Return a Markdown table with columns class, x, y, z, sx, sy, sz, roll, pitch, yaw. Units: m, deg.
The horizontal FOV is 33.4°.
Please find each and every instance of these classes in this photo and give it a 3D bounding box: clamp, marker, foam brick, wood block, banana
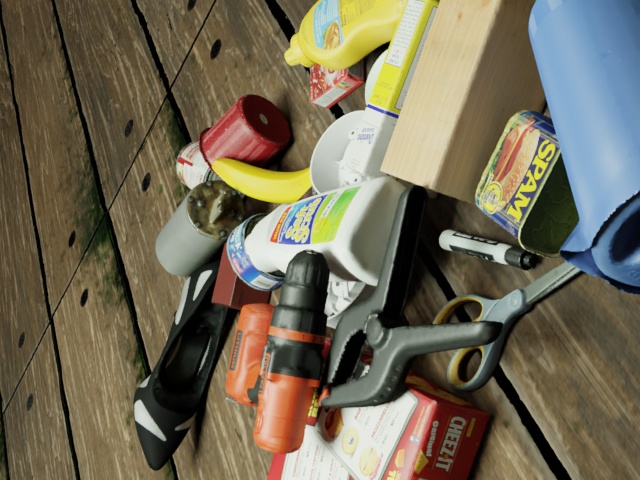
| class | x | y | z | sx | sy | sz | roll | pitch | yaw |
| --- | --- | --- | --- | --- | --- | --- | --- | --- | --- |
| clamp | 0.059 | 0.067 | 0.912 | 0.210 | 0.036 | 0.164 | -48 | 45 | 36 |
| marker | 0.148 | 0.009 | 0.946 | 0.121 | 0.020 | 0.020 | 17 | 91 | 59 |
| foam brick | -0.090 | 0.045 | 1.278 | 0.051 | 0.052 | 0.078 | 5 | 80 | 59 |
| wood block | 0.143 | -0.139 | 0.954 | 0.090 | 0.090 | 0.206 | 28 | 101 | 59 |
| banana | -0.045 | -0.073 | 1.238 | 0.198 | 0.037 | 0.069 | -4 | 111 | 43 |

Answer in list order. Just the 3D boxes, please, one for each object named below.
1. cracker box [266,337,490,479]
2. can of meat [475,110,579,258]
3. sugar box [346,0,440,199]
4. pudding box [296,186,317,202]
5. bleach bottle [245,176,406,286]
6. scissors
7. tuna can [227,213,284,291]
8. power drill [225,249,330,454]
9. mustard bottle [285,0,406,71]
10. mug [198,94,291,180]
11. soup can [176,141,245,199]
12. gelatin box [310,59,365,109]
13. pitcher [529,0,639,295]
| class | x | y | z | sx | sy | sz | roll | pitch | yaw |
| --- | --- | --- | --- | --- | --- | --- | --- | --- | --- |
| cracker box | 0.045 | 0.195 | 0.977 | 0.214 | 0.072 | 0.164 | 21 | 93 | 60 |
| can of meat | 0.182 | -0.049 | 0.883 | 0.102 | 0.057 | 0.084 | -65 | 30 | 15 |
| sugar box | 0.098 | -0.136 | 1.021 | 0.048 | 0.093 | 0.176 | 39 | 109 | 59 |
| pudding box | -0.003 | 0.003 | 1.171 | 0.090 | 0.039 | 0.113 | -43 | 42 | 41 |
| bleach bottle | -0.007 | 0.001 | 1.069 | 0.251 | 0.068 | 0.102 | -10 | 46 | 57 |
| scissors | 0.163 | 0.072 | 0.897 | 0.202 | 0.016 | 0.096 | -23 | 59 | 53 |
| tuna can | -0.061 | 0.013 | 1.216 | 0.034 | 0.086 | 0.086 | -36 | 47 | 44 |
| power drill | -0.041 | 0.101 | 1.023 | 0.188 | 0.057 | 0.184 | 172 | 110 | -77 |
| mustard bottle | 0.036 | -0.238 | 1.162 | 0.192 | 0.058 | 0.096 | -24 | 56 | 36 |
| mug | -0.086 | -0.132 | 1.334 | 0.082 | 0.093 | 0.117 | -41 | 7 | 35 |
| soup can | -0.141 | -0.088 | 1.406 | 0.102 | 0.068 | 0.068 | 31 | 103 | 58 |
| gelatin box | 0.019 | -0.209 | 1.241 | 0.073 | 0.030 | 0.089 | -30 | 53 | 49 |
| pitcher | 0.238 | -0.094 | 0.761 | 0.145 | 0.149 | 0.243 | 116 | 154 | -46 |
